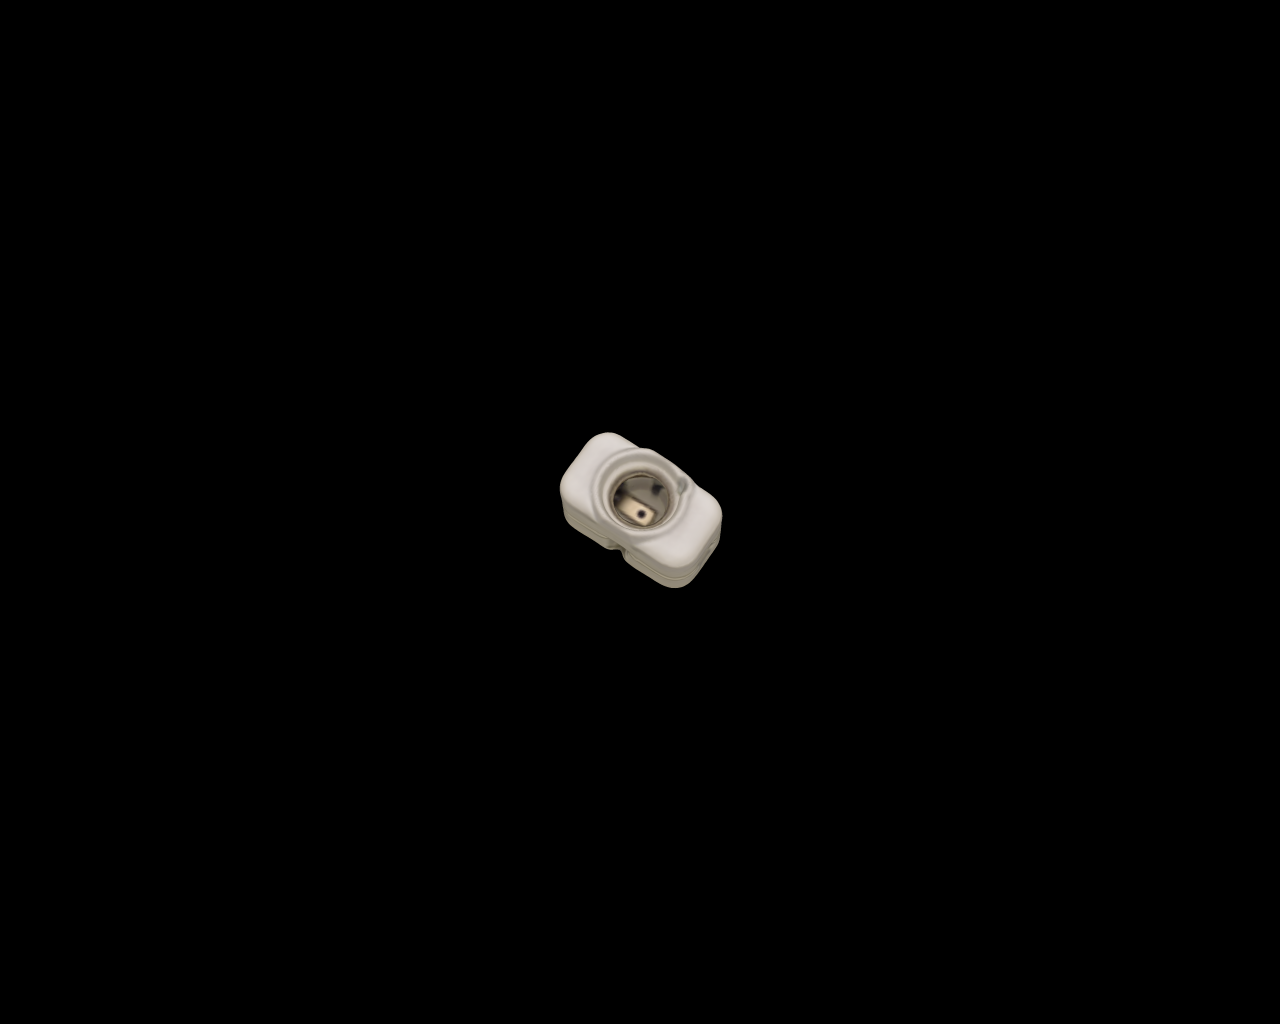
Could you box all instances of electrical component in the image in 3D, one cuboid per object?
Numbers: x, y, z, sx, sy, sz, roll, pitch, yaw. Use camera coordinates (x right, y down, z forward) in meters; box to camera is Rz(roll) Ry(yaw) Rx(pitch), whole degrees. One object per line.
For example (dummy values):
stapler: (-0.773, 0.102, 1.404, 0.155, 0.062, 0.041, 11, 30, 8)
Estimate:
electrical component: (0.001, -0.003, 0.650, 0.095, 0.054, 0.059, 33, -16, 11)
